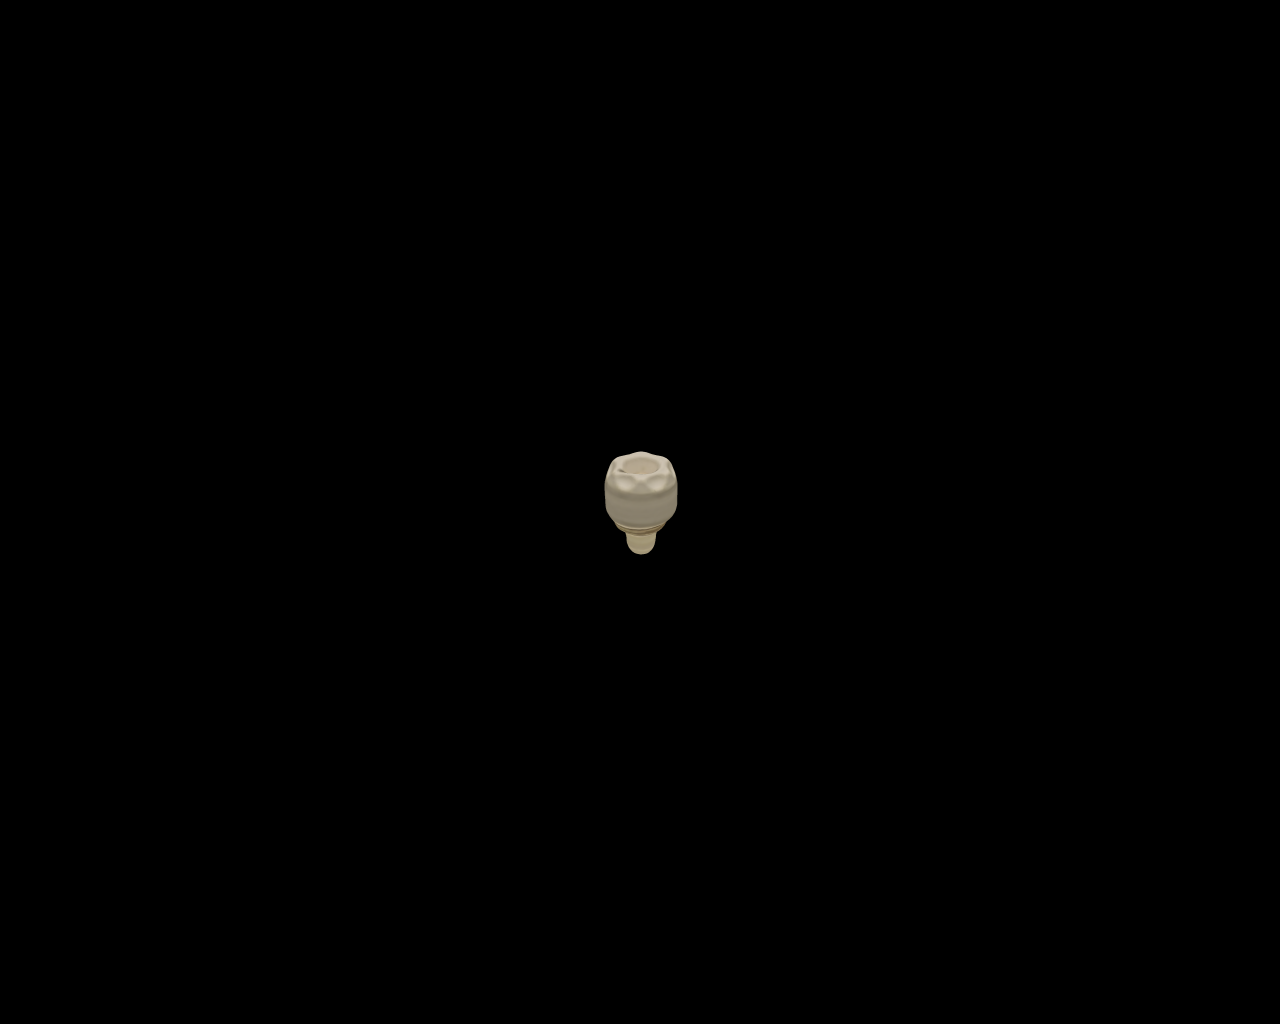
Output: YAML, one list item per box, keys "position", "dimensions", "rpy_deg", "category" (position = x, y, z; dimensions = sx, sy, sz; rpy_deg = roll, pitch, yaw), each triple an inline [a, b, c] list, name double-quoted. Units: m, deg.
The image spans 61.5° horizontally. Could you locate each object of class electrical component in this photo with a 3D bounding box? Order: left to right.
- position: [0.001, -0.003, 0.650]
  dimensions: [0.043, 0.062, 0.043]
  rpy_deg: [0, 31, 0]
  category: "electrical component"
